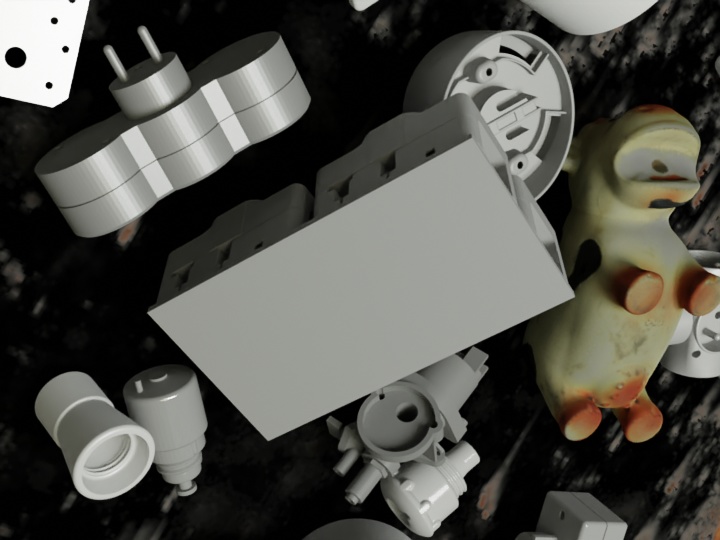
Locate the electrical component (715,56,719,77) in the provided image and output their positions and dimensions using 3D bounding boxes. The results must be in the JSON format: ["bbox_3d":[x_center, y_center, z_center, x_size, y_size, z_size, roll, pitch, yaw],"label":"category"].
[{"bbox_3d":[0.283,-0.133,0.688,0.095,0.054,0.059,-42,119,-7],"label":"electrical component"}]

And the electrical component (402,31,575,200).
[{"bbox_3d":[0.074,-0.085,0.601,0.099,0.064,0.099,-8,111,-22],"label":"electrical component"}]

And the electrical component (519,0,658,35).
[{"bbox_3d":[0.130,-0.177,0.574,0.060,0.108,0.108,30,93,-36],"label":"electrical component"}]

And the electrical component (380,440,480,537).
[{"bbox_3d":[0.047,0.133,0.677,0.062,0.048,0.048,-37,119,-17],"label":"electrical component"}]

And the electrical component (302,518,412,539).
[{"bbox_3d":[-0.002,0.206,0.663,0.108,0.060,0.108,-1,99,-3],"label":"electrical component"}]

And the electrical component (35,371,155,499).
[{"bbox_3d":[-0.141,0.082,0.558,0.044,0.065,0.044,-23,130,-29],"label":"electrical component"}]

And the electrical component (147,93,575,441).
[{"bbox_3d":[0.000,0.000,0.560,0.186,0.060,0.105,-27,121,18],"label":"electrical component"}]

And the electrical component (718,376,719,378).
[{"bbox_3d":[0.313,0.052,0.762,0.108,0.060,0.108,-8,111,-22],"label":"electrical component"}]

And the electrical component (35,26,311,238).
[{"bbox_3d":[-0.098,-0.082,0.529,0.138,0.052,0.073,-33,118,-11],"label":"electrical component"}]

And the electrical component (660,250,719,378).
[{"bbox_3d":[0.213,0.031,0.717,0.079,0.044,0.077,-6,110,-23],"label":"electrical component"}]

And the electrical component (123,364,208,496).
[{"bbox_3d":[-0.104,0.089,0.593,0.040,0.040,0.078,-17,114,-19],"label":"electrical component"}]

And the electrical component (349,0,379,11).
[{"bbox_3d":[0.013,-0.191,0.527,0.100,0.048,0.099,-35,149,-10],"label":"electrical component"}]

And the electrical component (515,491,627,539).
[{"bbox_3d":[0.129,0.198,0.734,0.076,0.047,0.083,8,104,-27],"label":"electrical component"}]
